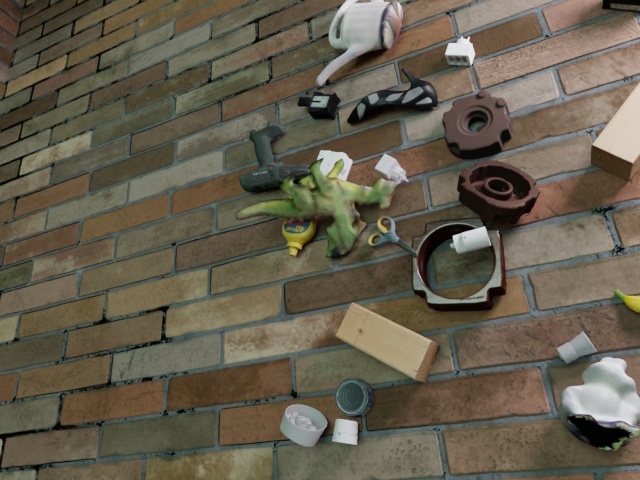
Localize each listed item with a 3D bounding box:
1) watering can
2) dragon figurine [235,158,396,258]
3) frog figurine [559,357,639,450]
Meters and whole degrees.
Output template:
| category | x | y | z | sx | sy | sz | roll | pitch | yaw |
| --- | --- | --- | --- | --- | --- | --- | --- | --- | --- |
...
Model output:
| category | x | y | z | sx | sy | sz | roll | pitch | yaw |
| --- | --- | --- | --- | --- | --- | --- | --- | --- | --- |
| watering can | 0.121 | -0.602 | 1.538 | 0.225 | 0.352 | 0.102 | 10 | -17 | 29 |
| dragon figurine | 0.004 | -0.067 | 1.336 | 0.409 | 0.244 | 0.122 | -29 | -7 | 8 |
| frog figurine | 0.525 | 0.300 | 0.966 | 0.137 | 0.121 | 0.163 | -9 | 30 | 32 |
